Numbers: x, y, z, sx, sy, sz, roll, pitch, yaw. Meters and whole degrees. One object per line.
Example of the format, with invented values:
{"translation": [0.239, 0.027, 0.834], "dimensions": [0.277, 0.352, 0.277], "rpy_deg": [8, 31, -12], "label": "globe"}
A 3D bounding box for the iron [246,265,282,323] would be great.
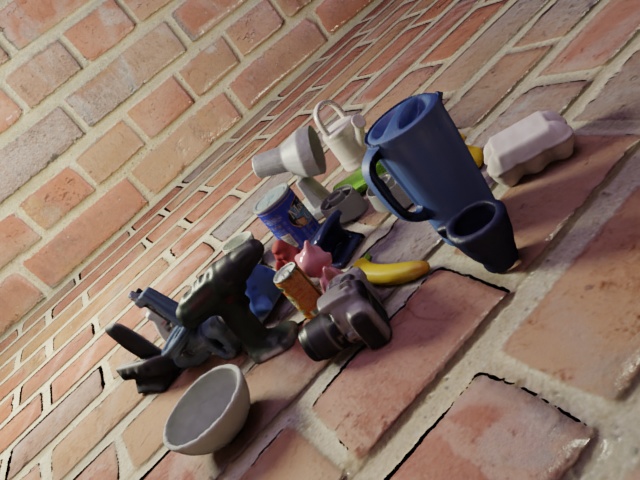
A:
{"translation": [-0.191, 0.107, 1.231], "dimensions": [0.257, 0.142, 0.119], "rpy_deg": [-17, 32, 42], "label": "iron"}

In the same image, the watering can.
{"translation": [0.061, -0.286, 1.502], "dimensions": [0.172, 0.194, 0.101], "rpy_deg": [-21, 30, 37], "label": "watering can"}

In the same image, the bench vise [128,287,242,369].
{"translation": [-0.267, 0.155, 1.157], "dimensions": [0.207, 0.220, 0.121], "rpy_deg": [-33, 24, 15], "label": "bench vise"}

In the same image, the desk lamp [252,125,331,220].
{"translation": [-0.052, -0.151, 1.401], "dimensions": [0.203, 0.214, 0.118], "rpy_deg": [-29, 25, 23], "label": "desk lamp"}

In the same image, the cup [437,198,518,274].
{"translation": [0.235, 0.003, 0.838], "dimensions": [0.117, 0.095, 0.092], "rpy_deg": [-10, 37, 50], "label": "cup"}

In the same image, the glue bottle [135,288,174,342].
{"translation": [-0.366, 0.175, 1.330], "dimensions": [0.078, 0.173, 0.037], "rpy_deg": [-47, 24, -16], "label": "glue bottle"}

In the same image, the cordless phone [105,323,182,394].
{"translation": [-0.404, 0.244, 1.246], "dimensions": [0.147, 0.185, 0.094], "rpy_deg": [-21, 29, 36], "label": "cordless phone"}

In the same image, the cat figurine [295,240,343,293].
{"translation": [0.003, 0.054, 1.066], "dimensions": [0.067, 0.118, 0.127], "rpy_deg": [-41, 23, -5], "label": "cat figurine"}

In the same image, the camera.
{"translation": [0.028, 0.122, 0.925], "dimensions": [0.136, 0.101, 0.143], "rpy_deg": [-34, 23, 12], "label": "camera"}

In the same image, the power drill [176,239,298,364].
{"translation": [-0.138, 0.120, 1.041], "dimensions": [0.229, 0.209, 0.075], "rpy_deg": [-30, 25, 21], "label": "power drill"}

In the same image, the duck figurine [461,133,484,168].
{"translation": [0.271, -0.178, 1.127], "dimensions": [0.077, 0.086, 0.104], "rpy_deg": [-31, 25, 20], "label": "duck figurine"}

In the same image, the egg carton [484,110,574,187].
{"translation": [0.356, -0.159, 0.985], "dimensions": [0.150, 0.069, 0.107], "rpy_deg": [-30, 25, 22], "label": "egg carton"}

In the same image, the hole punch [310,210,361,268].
{"translation": [0.011, 0.004, 1.180], "dimensions": [0.100, 0.091, 0.109], "rpy_deg": [-13, 34, 46], "label": "hole punch"}

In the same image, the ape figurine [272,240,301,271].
{"translation": [-0.070, 0.038, 1.238], "dimensions": [0.076, 0.092, 0.077], "rpy_deg": [-49, 25, -21], "label": "ape figurine"}

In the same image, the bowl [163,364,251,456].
{"translation": [-0.173, 0.293, 0.949], "dimensions": [0.167, 0.075, 0.167], "rpy_deg": [-32, 24, 17], "label": "bowl"}
